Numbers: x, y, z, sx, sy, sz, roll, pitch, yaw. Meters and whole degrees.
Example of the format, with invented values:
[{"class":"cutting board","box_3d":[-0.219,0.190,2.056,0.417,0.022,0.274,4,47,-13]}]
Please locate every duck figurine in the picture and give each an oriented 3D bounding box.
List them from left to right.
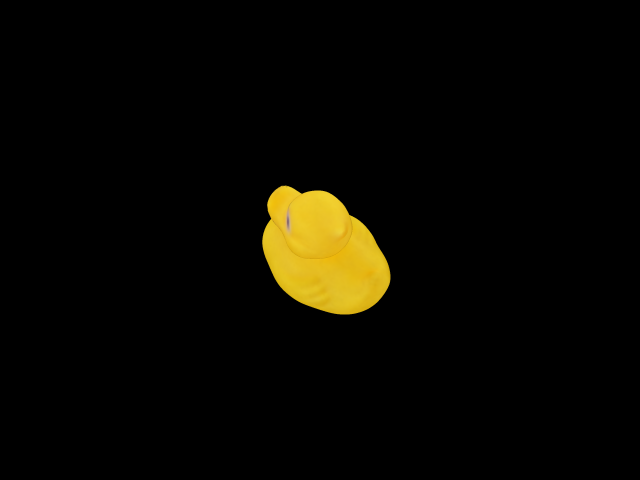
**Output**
[{"class":"duck figurine","box_3d":[0.004,0.001,0.400,0.104,0.086,0.077,37,71,15]}]
